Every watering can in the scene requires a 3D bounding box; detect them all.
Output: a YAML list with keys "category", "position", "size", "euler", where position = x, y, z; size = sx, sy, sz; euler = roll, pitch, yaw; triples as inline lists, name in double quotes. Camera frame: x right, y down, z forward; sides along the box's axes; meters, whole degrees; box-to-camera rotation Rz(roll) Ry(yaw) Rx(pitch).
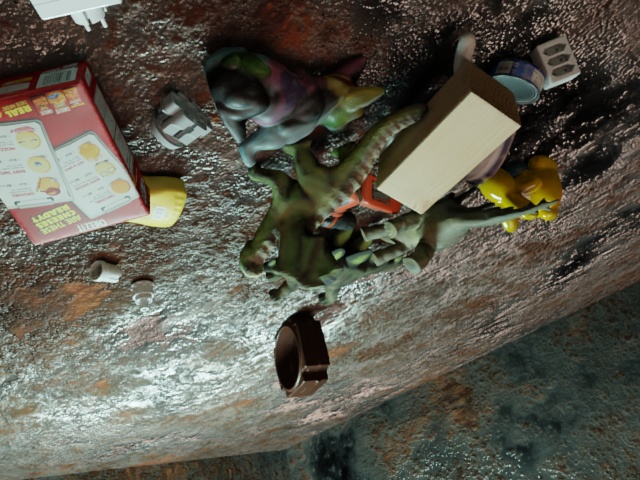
- category: "watering can"
  position: [0.233, -0.186, 0.864]
  size: [0.225, 0.106, 0.340]
  euler: [-1, -32, -23]

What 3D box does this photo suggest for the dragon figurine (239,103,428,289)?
- category: "dragon figurine"
  position: [0.002, -0.041, 0.814]
  size: [0.406, 0.247, 0.121]
  euler: [-21, -26, 37]
